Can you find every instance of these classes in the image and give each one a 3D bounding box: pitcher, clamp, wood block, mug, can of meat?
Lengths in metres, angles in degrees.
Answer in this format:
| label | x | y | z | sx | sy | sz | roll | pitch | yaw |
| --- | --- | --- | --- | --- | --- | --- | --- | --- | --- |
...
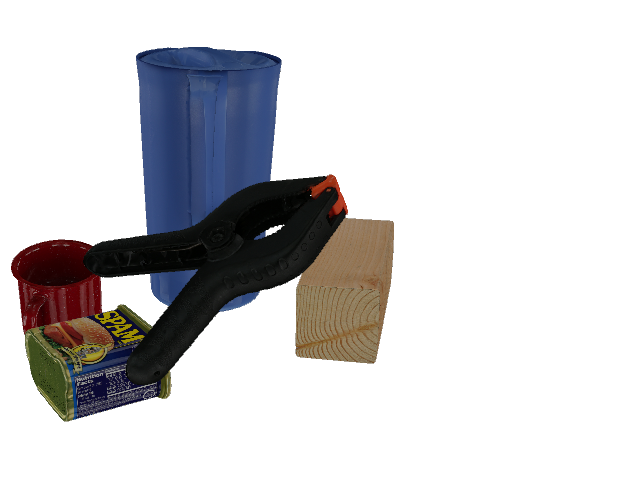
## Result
| label | x | y | z | sx | sy | sz | roll | pitch | yaw |
| --- | --- | --- | --- | --- | --- | --- | --- | --- | --- |
| pitcher | -0.107 | -0.056 | 1.005 | 0.145 | 0.243 | 0.148 | 17 | 23 | 38 |
| clamp | -0.060 | 0.018 | 0.650 | 0.171 | 0.120 | 0.039 | -24 | -39 | 3 |
| wood block | 0.032 | 0.052 | 1.233 | 0.091 | 0.090 | 0.206 | 4 | 23 | 7 |
| mug | -0.270 | 0.063 | 1.088 | 0.093 | 0.081 | 0.117 | 9 | 31 | 8 |
| can of meat | -0.178 | 0.096 | 0.847 | 0.083 | 0.057 | 0.102 | -12 | 22 | -30 |
